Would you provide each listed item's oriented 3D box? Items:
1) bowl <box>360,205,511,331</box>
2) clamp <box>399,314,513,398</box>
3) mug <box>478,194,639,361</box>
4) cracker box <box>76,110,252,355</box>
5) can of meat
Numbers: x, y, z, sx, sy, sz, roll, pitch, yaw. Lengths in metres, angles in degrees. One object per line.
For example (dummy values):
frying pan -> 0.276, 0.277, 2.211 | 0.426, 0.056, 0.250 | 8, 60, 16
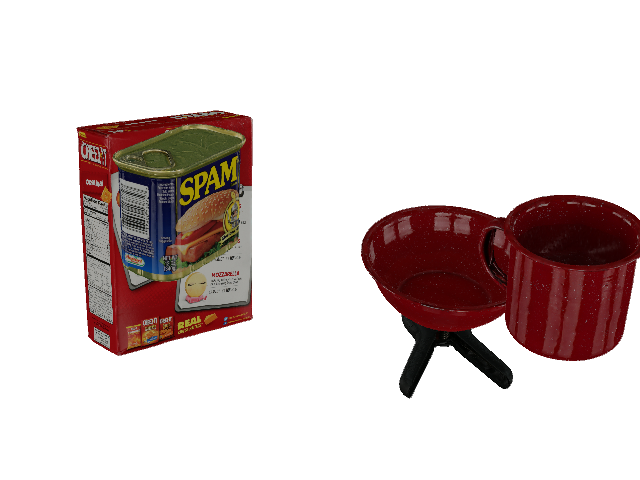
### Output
bowl -> 0.115, 0.033, 0.973 | 0.162, 0.055, 0.162 | 2, 36, -2
clamp -> 0.143, 0.103, 1.168 | 0.120, 0.171, 0.039 | 6, -44, -5
mug -> 0.158, 0.023, 0.726 | 0.117, 0.081, 0.093 | 22, 40, 32
cracker box -> -0.149, -0.012, 1.046 | 0.163, 0.214, 0.072 | -13, 20, -39
can of meat -> -0.099, -0.028, 0.761 | 0.058, 0.084, 0.101 | 16, 27, 27
